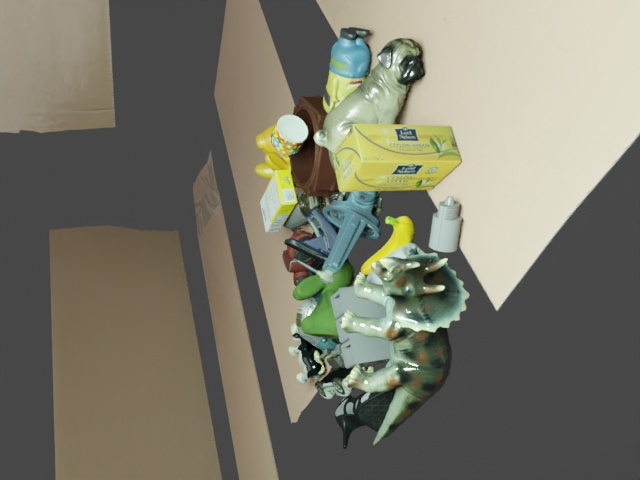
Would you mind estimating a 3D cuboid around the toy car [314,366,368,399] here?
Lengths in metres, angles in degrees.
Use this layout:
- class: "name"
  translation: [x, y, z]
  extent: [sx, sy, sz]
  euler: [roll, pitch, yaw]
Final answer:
- class: "toy car"
  translation: [0.048, 0.313, 1.196]
  extent: [0.056, 0.073, 0.201]
  euler: [51, 153, 2]

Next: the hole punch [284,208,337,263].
- class: "hole punch"
  translation: [-0.002, -0.003, 1.122]
  extent: [0.092, 0.116, 0.142]
  euler: [-61, 9, -9]

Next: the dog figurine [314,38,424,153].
- class: "dog figurine"
  translation: [0.079, -0.244, 0.910]
  extent: [0.121, 0.172, 0.190]
  euler: [48, 146, 41]

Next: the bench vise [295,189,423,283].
- class: "bench vise"
  translation: [0.062, -0.034, 0.989]
  extent: [0.240, 0.129, 0.223]
  euler: [-64, 8, -14]

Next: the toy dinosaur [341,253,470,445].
- class: "toy dinosaur"
  translation: [0.146, 0.176, 0.866]
  extent: [0.192, 0.131, 0.404]
  euler: [1, 118, 27]

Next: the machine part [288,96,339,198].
- class: "machine part"
  translation: [-0.005, -0.214, 1.232]
  extent: [0.201, 0.087, 0.201]
  euler: [-123, 37, -52]

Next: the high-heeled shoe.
- class: "high-heeled shoe"
  translation: [0.104, 0.329, 1.115]
  extent: [0.248, 0.086, 0.145]
  euler: [-54, 10, 33]

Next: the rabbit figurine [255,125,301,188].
- class: "rabbit figurine"
  translation: [-0.082, -0.210, 1.377]
  extent: [0.122, 0.162, 0.173]
  euler: [-39, 75, 50]

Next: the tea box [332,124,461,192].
- class: "tea box"
  translation: [0.116, -0.125, 0.827]
  extent: [0.098, 0.170, 0.068]
  euler: [129, 135, -62]

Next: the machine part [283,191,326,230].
- class: "machine part"
  translation: [-0.049, -0.076, 1.379]
  extent: [0.243, 0.079, 0.079]
  euler: [162, 103, -67]

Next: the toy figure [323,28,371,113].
- class: "toy figure"
  translation: [0.054, -0.330, 1.072]
  extent: [0.089, 0.082, 0.180]
  euler: [-107, 19, -53]

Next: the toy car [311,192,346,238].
- class: "toy car"
  translation: [0.022, -0.031, 1.240]
  extent: [0.202, 0.053, 0.089]
  euler: [123, 158, -55]

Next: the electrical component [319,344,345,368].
- class: "electrical component"
  translation: [0.042, 0.252, 1.193]
  extent: [0.045, 0.078, 0.102]
  euler: [49, 159, 0]

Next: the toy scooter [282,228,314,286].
- class: "toy scooter"
  translation: [-0.058, 0.037, 1.430]
  extent: [0.135, 0.075, 0.183]
  euler: [-118, 28, -49]

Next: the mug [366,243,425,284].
- class: "mug"
  translation: [0.144, 0.065, 0.922]
  extent: [0.110, 0.081, 0.107]
  euler: [53, 137, 25]

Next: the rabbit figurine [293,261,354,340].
- class: "rabbit figurine"
  translation: [0.020, 0.127, 1.177]
  extent: [0.121, 0.159, 0.170]
  euler: [124, 153, -72]

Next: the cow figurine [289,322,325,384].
- class: "cow figurine"
  translation: [-0.034, 0.284, 1.416]
  extent: [0.098, 0.068, 0.167]
  euler: [-52, 49, 52]

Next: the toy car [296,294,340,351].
- class: "toy car"
  translation: [-0.004, 0.190, 1.278]
  extent: [0.109, 0.103, 0.161]
  euler: [175, 89, -68]

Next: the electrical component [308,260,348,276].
- class: "electrical component"
  translation: [0.012, 0.075, 1.255]
  extent: [0.048, 0.075, 0.119]
  euler: [-114, 33, -42]
